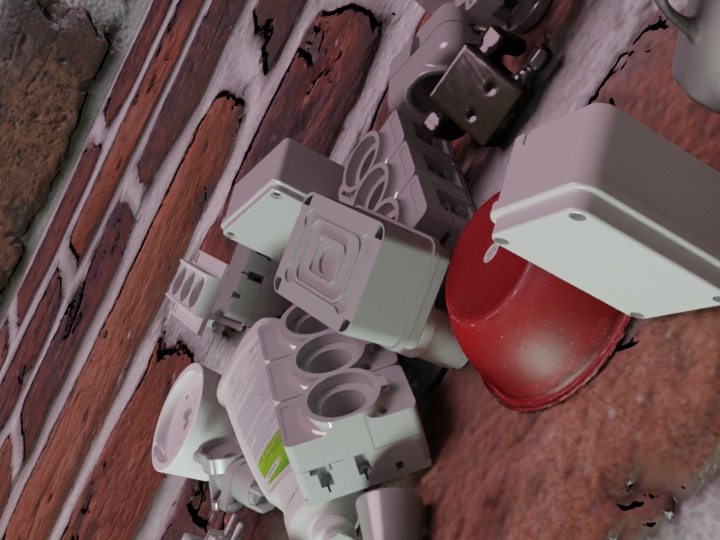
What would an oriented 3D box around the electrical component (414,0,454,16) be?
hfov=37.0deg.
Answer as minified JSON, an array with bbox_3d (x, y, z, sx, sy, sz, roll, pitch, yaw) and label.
[{"bbox_3d":[0.071,-0.255,0.900,0.048,0.100,0.100,-57,22,-12],"label":"electrical component"}]

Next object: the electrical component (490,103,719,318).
[{"bbox_3d":[0.132,-0.025,0.541,0.078,0.113,0.057,-19,49,59],"label":"electrical component"}]

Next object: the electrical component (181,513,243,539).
[{"bbox_3d":[-0.117,0.242,0.900,0.075,0.047,0.083,-65,24,1],"label":"electrical component"}]

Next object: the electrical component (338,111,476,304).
[{"bbox_3d":[0.032,-0.046,0.831,0.089,0.062,0.150,-54,27,27],"label":"electrical component"}]

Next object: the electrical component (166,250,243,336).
[{"bbox_3d":[-0.162,0.027,1.171,0.078,0.063,0.121,-67,24,-1],"label":"electrical component"}]

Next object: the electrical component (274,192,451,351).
[{"bbox_3d":[0.000,0.000,0.721,0.113,0.057,0.078,28,99,56],"label":"electrical component"}]

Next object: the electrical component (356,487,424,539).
[{"bbox_3d":[0.020,0.176,0.681,0.044,0.044,0.065,-43,38,43],"label":"electrical component"}]

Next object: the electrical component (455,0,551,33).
[{"bbox_3d":[0.112,-0.219,0.829,0.058,0.057,0.078,-41,34,44],"label":"electrical component"}]

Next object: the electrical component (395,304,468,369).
[{"bbox_3d":[0.050,0.045,0.731,0.040,0.046,0.040,-46,31,38],"label":"electrical component"}]

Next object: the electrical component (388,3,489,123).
[{"bbox_3d":[0.066,-0.161,0.877,0.095,0.054,0.059,-42,33,43],"label":"electrical component"}]

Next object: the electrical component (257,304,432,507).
[{"bbox_3d":[-0.015,0.082,0.759,0.089,0.061,0.150,-18,31,-3],"label":"electrical component"}]

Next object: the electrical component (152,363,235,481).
[{"bbox_3d":[-0.149,0.150,1.034,0.108,0.060,0.108,-46,31,38],"label":"electrical component"}]

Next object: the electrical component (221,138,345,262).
[{"bbox_3d":[-0.050,-0.052,0.953,0.109,0.109,0.056,-33,37,51],"label":"electrical component"}]

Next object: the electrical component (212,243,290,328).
[{"bbox_3d":[-0.099,0.012,1.062,0.050,0.056,0.089,2,71,65],"label":"electrical component"}]
